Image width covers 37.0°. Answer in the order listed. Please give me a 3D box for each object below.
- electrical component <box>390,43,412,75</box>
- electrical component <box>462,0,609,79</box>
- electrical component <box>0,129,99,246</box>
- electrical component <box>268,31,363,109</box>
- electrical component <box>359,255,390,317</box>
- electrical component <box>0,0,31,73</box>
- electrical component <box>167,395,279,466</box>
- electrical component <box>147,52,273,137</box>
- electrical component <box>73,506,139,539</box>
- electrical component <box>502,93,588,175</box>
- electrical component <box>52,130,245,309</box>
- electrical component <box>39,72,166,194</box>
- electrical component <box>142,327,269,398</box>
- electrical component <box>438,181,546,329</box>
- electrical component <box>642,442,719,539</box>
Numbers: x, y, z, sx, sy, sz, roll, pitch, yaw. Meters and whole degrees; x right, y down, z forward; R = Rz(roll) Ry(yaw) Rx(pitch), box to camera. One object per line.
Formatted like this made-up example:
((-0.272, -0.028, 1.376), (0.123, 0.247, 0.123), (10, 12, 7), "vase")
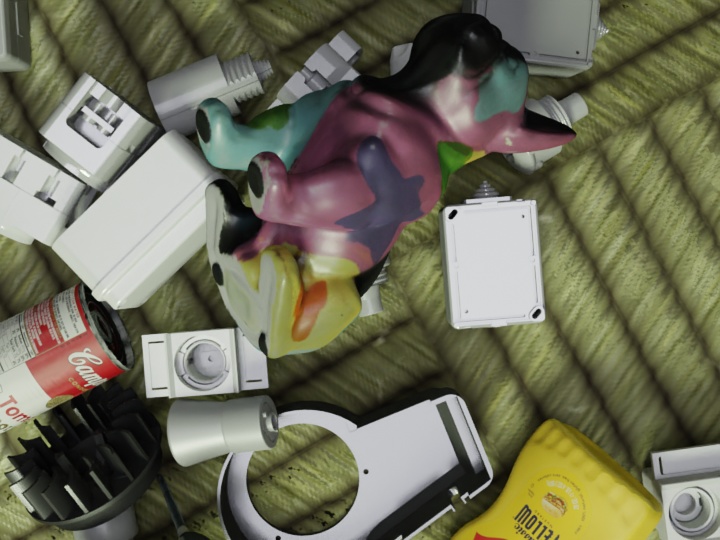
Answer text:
((0.042, -0.121, 0.728), (0.043, 0.043, 0.062), (-1, 93, 0), "electrical component")
((0.117, -0.164, 0.721), (0.096, 0.061, 0.061), (5, 92, -8), "electrical component")
((-0.233, -0.055, 0.726), (0.089, 0.050, 0.055), (30, 91, -1), "electrical component")
((-0.017, -0.111, 0.722), (0.057, 0.058, 0.078), (43, 91, 2), "electrical component")
((0.000, 0.000, 0.731), (0.043, 0.043, 0.062), (-15, 92, 0), "electrical component")
((-0.276, -0.165, 0.718), (0.096, 0.061, 0.061), (-3, 92, 0), "electrical component")
((-0.085, 0.101, 0.693), (0.065, 0.044, 0.044), (-9, 91, 15), "electrical component")
((-0.098, -0.122, 0.728), (0.081, 0.043, 0.043), (-22, 91, 1), "electrical component")
((-0.173, 0.183, 0.736), (0.043, 0.043, 0.062), (-11, 93, 0), "electrical component")
((0.124, -0.097, 0.729), (0.062, 0.048, 0.048), (-31, 91, -6), "electrical component")
((-0.137, -0.031, 0.713), (0.113, 0.078, 0.057), (-44, 88, 1), "electrical component")
((-0.168, -0.087, 0.705), (0.050, 0.089, 0.055), (38, 91, -1), "electrical component")
((-0.102, 0.061, 0.722), (0.081, 0.064, 0.042), (-4, 88, 0), "electrical component")
((0.087, -0.011, 0.722), (0.062, 0.061, 0.096), (-5, 91, 1), "electrical component")
((0.258, 0.151, 0.725), (0.121, 0.063, 0.078), (-8, 91, 0), "electrical component")
